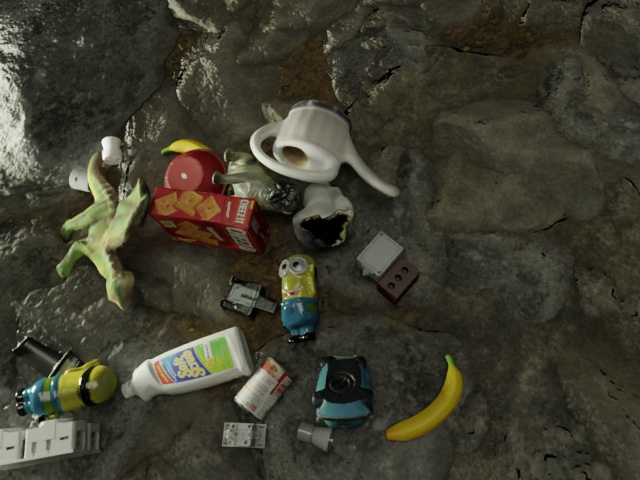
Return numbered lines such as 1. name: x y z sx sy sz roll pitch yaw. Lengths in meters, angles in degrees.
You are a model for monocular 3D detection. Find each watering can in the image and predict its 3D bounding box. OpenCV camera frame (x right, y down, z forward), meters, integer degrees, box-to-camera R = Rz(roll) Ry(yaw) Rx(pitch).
1. watering can: 0.022 -0.205 1.163 0.348 0.101 0.230 16 51 2

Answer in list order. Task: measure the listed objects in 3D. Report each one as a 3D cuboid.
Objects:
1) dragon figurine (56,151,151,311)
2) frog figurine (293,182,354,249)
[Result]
1. dragon figurine: -0.427 -0.050 1.078 0.241 0.121 0.417 -20 65 30
2. frog figurine: 0.003 -0.057 1.131 0.137 0.120 0.162 -27 31 2
